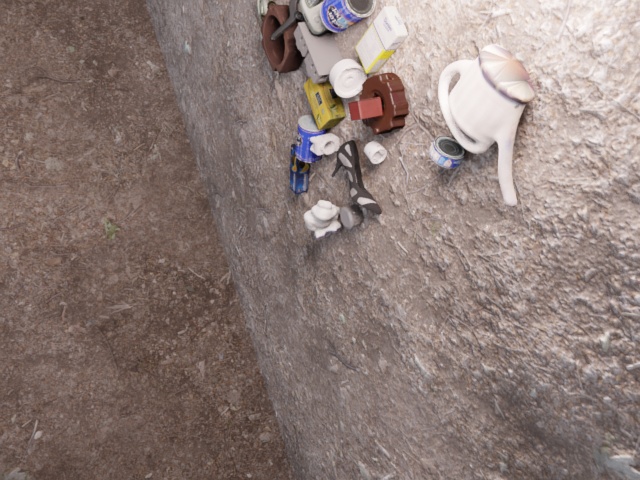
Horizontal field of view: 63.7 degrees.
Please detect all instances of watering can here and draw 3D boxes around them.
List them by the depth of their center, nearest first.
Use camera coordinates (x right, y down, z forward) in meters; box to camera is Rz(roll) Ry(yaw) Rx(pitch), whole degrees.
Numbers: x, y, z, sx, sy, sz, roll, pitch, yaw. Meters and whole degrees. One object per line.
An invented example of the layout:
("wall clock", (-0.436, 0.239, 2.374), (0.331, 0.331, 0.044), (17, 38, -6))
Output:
("watering can", (0.371, -0.258, 1.094), (0.353, 0.105, 0.220), (64, 152, 21))

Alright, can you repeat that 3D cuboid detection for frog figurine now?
("frog figurine", (0.006, -0.094, 1.875), (0.126, 0.137, 0.156), (-92, -11, -45))
